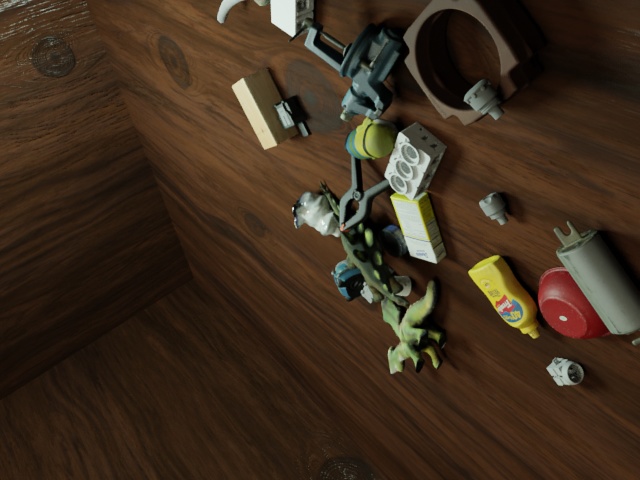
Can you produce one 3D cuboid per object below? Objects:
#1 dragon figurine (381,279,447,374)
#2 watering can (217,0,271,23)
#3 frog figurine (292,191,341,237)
[{"bbox_3d":[0.248,0.240,1.497,0.246,0.123,0.402,35,133,50],"label":"dragon figurine"},{"bbox_3d":[-0.184,-0.634,1.226,0.227,0.105,0.339,45,151,22],"label":"watering can"},{"bbox_3d":[0.005,-0.080,1.580,0.159,0.125,0.134,10,130,8],"label":"frog figurine"}]
